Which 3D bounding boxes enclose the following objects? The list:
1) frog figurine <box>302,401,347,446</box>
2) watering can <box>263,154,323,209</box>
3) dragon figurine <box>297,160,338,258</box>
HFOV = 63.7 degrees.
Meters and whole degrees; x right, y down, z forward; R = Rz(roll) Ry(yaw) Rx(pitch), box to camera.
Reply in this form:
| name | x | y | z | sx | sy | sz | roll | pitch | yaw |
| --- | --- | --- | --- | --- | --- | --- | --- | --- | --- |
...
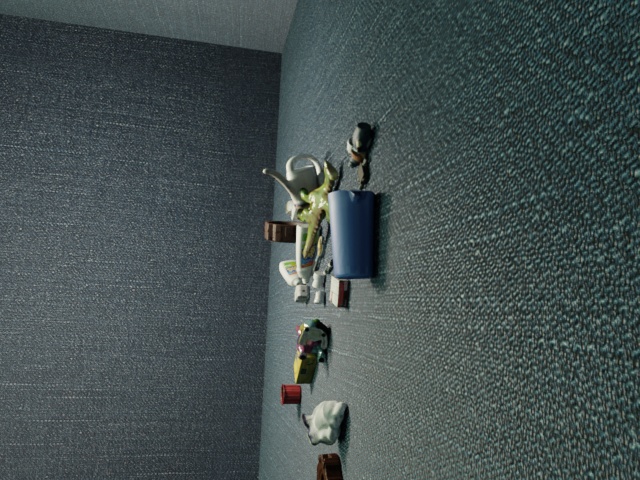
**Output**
| name | x | y | z | sx | sy | sz | roll | pitch | yaw |
| --- | --- | --- | --- | --- | --- | --- | --- | --- | --- |
| frog figurine | 0.035 | 0.557 | 1.609 | 0.158 | 0.121 | 0.140 | -43 | 18 | 16 |
| watering can | -0.092 | -0.225 | 2.071 | 0.103 | 0.352 | 0.223 | -6 | 102 | 39 |
| dragon figurine | 0.006 | -0.097 | 1.937 | 0.245 | 0.122 | 0.406 | -144 | 58 | -67 |
